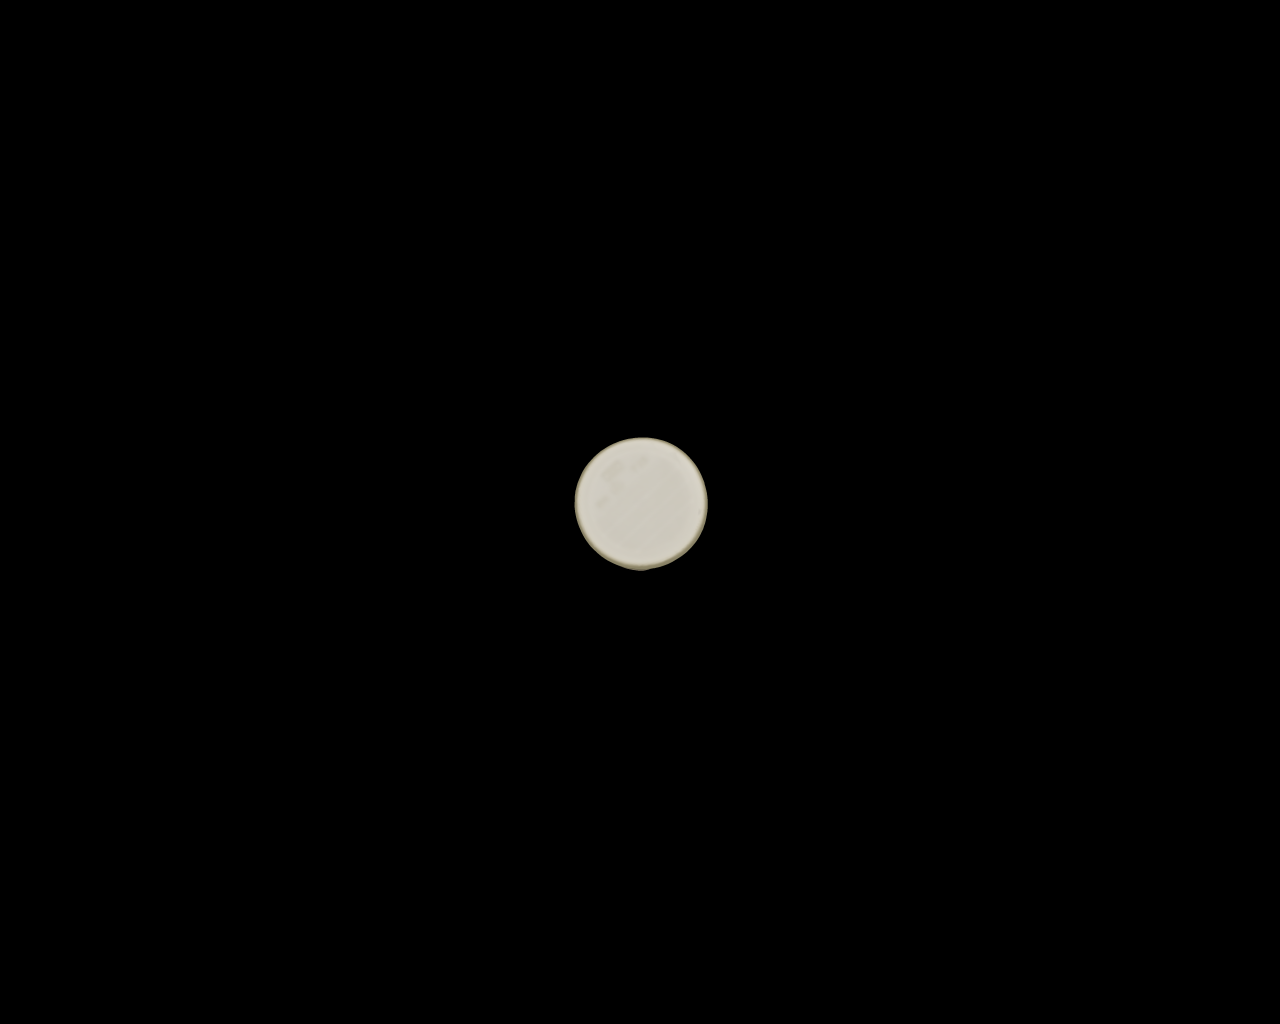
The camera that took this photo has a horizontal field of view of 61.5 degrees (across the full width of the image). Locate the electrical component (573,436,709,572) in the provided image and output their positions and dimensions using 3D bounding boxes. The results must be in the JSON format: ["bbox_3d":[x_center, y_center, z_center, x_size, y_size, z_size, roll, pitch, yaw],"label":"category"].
[{"bbox_3d":[0.001,-0.003,0.650,0.080,0.080,0.051,0,-9,0],"label":"electrical component"}]
